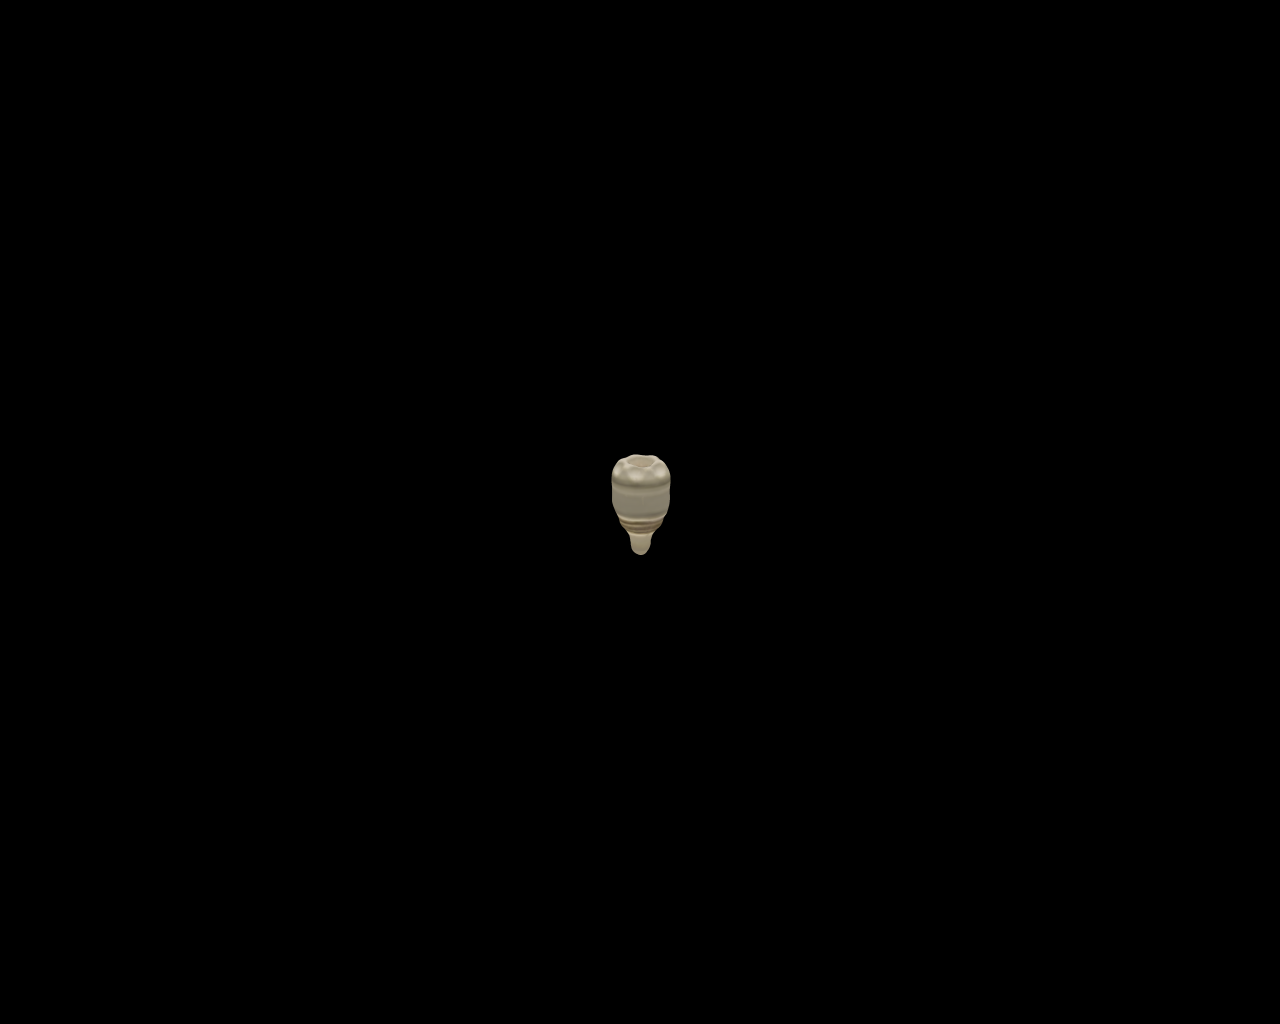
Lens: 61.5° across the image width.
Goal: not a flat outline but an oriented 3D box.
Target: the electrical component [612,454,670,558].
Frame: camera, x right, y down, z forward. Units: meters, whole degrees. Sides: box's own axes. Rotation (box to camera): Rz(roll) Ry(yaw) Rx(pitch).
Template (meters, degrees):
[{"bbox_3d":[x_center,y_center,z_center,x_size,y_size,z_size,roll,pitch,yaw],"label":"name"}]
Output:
[{"bbox_3d":[0.001,-0.003,0.650,0.035,0.061,0.035,0,19,0],"label":"electrical component"}]
